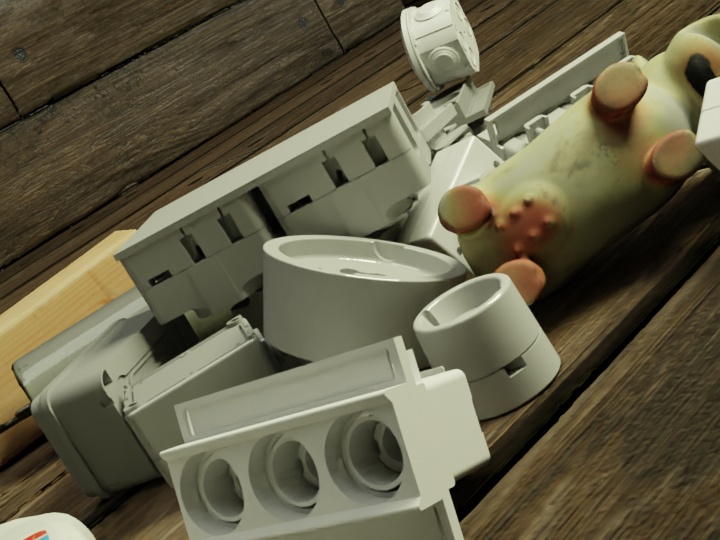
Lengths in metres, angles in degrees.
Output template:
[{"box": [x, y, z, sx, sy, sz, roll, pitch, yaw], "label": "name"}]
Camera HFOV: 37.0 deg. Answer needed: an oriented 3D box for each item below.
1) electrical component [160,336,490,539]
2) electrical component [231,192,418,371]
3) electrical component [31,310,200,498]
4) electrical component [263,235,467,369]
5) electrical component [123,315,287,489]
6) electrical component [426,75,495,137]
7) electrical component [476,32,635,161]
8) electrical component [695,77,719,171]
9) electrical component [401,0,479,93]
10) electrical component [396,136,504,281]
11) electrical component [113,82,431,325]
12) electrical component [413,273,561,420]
[{"box": [-0.014, 0.078, 0.442, 0.121, 0.078, 0.063, -20, -5, 35], "label": "electrical component"}, {"box": [0.000, 0.000, 0.700, 0.150, 0.061, 0.089, -39, 16, -34], "label": "electrical component"}, {"box": [-0.142, 0.080, 0.672, 0.057, 0.078, 0.113, -22, 16, 23], "label": "electrical component"}, {"box": [-0.001, 0.022, 0.573, 0.108, 0.060, 0.108, 6, 12, -1], "label": "electrical component"}, {"box": [-0.076, 0.072, 0.598, 0.096, 0.061, 0.062, -31, 13, -7], "label": "electrical component"}, {"box": [0.088, -0.127, 0.972, 0.079, 0.063, 0.121, -25, 15, 18], "label": "electrical component"}, {"box": [0.149, -0.094, 0.725, 0.121, 0.078, 0.063, -34, 36, -17], "label": "electrical component"}, {"box": [0.188, -0.044, 0.483, 0.047, 0.066, 0.076, -14, 50, 49], "label": "electrical component"}, {"box": [0.073, -0.208, 0.986, 0.051, 0.080, 0.080, -18, 17, 21], "label": "electrical component"}, {"box": [0.072, -0.038, 0.651, 0.076, 0.047, 0.083, -20, 38, 53], "label": "electrical component"}, {"box": [-0.048, -0.040, 0.676, 0.186, 0.060, 0.105, -27, 14, 11], "label": "electrical component"}, {"box": [0.057, 0.034, 0.493, 0.055, 0.047, 0.055, -28, 14, 7], "label": "electrical component"}]
